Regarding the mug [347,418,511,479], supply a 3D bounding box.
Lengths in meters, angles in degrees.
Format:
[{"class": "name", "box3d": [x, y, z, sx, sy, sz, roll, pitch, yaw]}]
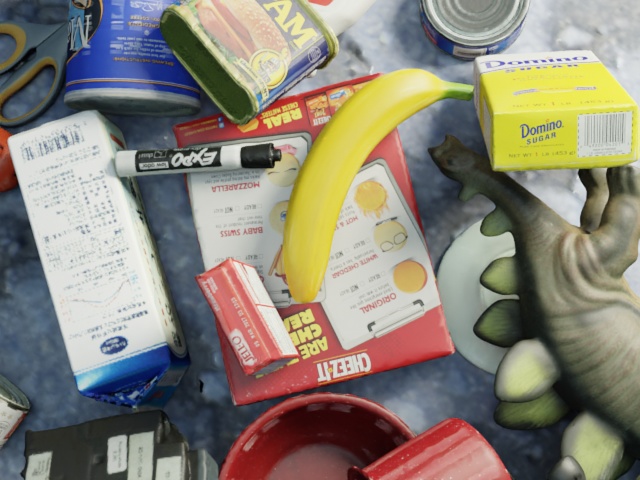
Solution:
[{"class": "mug", "box3d": [0.081, 0.182, 0.712, 0.081, 0.093, 0.117, -28, 110, -18]}]

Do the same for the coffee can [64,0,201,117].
[{"class": "coffee can", "box3d": [-0.139, -0.169, 0.808, 0.103, 0.103, 0.140, 2, 89, 5]}]

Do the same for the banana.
[{"class": "banana", "box3d": [0.024, -0.051, 0.745, 0.069, 0.037, 0.198, 38, 88, 9]}]

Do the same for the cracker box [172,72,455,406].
[{"class": "cracker box", "box3d": [-0.005, 0.001, 0.798, 0.164, 0.072, 0.214, -14, 82, 4]}]

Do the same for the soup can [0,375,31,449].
[{"class": "soup can", "box3d": [-0.275, 0.148, 0.803, 0.068, 0.068, 0.102, 37, 86, 9]}]

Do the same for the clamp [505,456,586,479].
[{"class": "clamp", "box3d": [0.167, 0.216, 0.721, 0.036, 0.165, 0.210, -32, 93, -16]}]

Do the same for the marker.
[{"class": "marker", "box3d": [-0.087, -0.058, 0.768, 0.121, 0.020, 0.020, -2, 82, 10]}]

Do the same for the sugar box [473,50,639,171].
[{"class": "sugar box", "box3d": [0.158, -0.095, 0.745, 0.093, 0.176, 0.048, -2, 113, 4]}]

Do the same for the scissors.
[{"class": "scissors", "box3d": [-0.209, -0.182, 0.868, 0.096, 0.016, 0.202, 37, 87, 8]}]

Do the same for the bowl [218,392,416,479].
[{"class": "bowl", "box3d": [0.003, 0.192, 0.770, 0.162, 0.055, 0.162, 1, 80, -6]}]

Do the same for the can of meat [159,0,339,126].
[{"class": "can of meat", "box3d": [-0.052, -0.144, 0.759, 0.083, 0.058, 0.102, -41, 92, -24]}]

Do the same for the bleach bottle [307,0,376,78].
[{"class": "bleach bottle", "box3d": [0.018, -0.216, 0.831, 0.102, 0.068, 0.251, 31, 89, 6]}]

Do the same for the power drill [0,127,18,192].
[{"class": "power drill", "box3d": [-0.347, -0.042, 0.840, 0.184, 0.057, 0.187, 31, 86, 8]}]

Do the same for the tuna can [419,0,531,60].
[{"class": "tuna can", "box3d": [0.120, -0.186, 0.830, 0.086, 0.033, 0.086, -1, 82, 4]}]

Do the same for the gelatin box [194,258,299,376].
[{"class": "gelatin box", "box3d": [-0.048, 0.053, 0.714, 0.030, 0.089, 0.073, -29, 82, 4]}]
